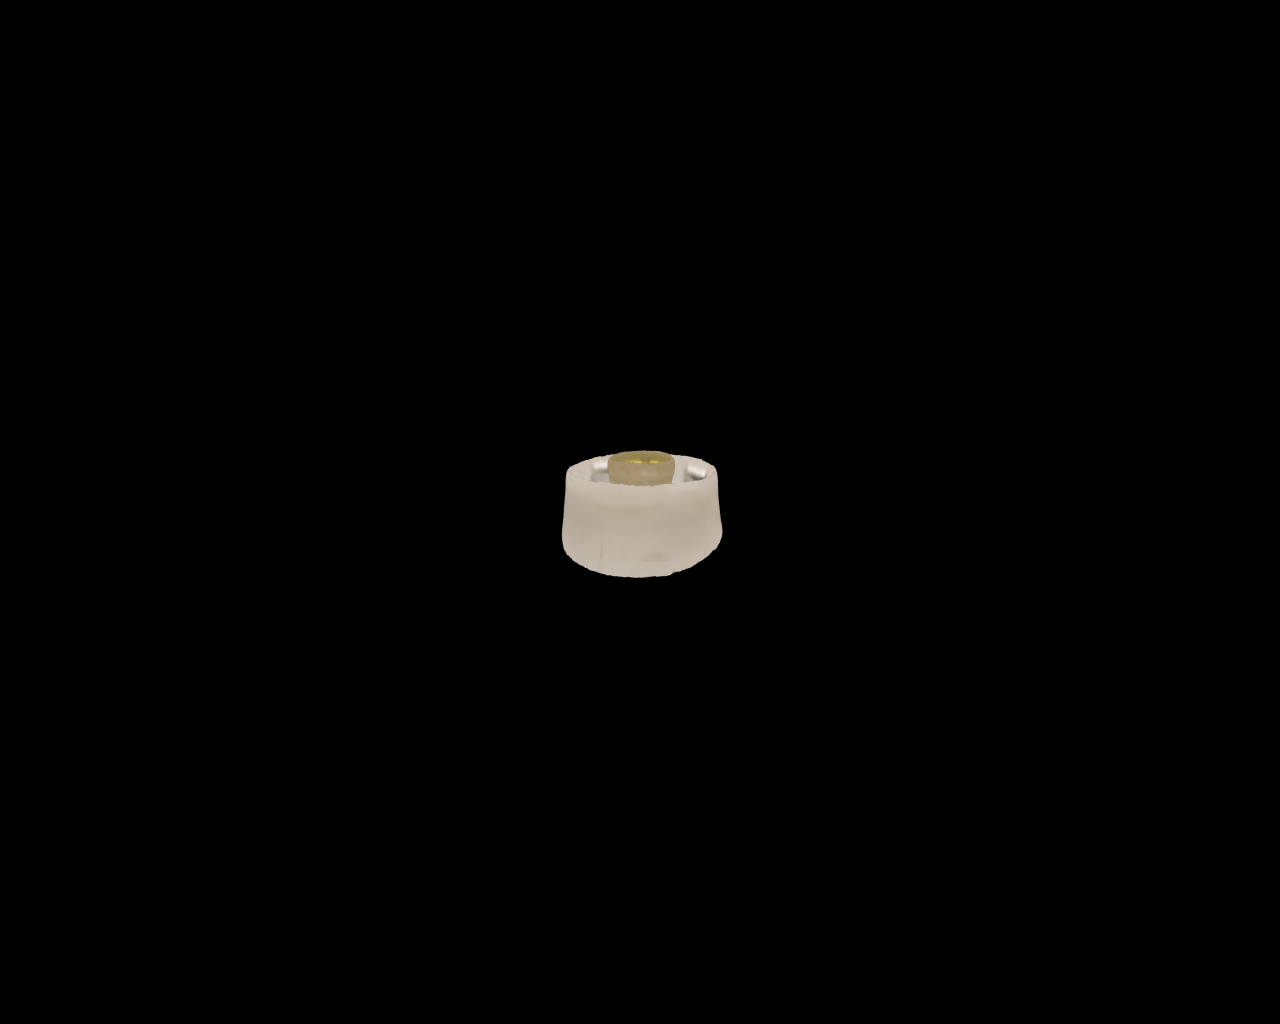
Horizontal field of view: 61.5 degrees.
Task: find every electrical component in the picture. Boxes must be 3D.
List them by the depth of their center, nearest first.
[{"bbox_3d":[0.001,-0.003,0.650,0.099,0.064,0.099,0,15,0],"label":"electrical component"}]
